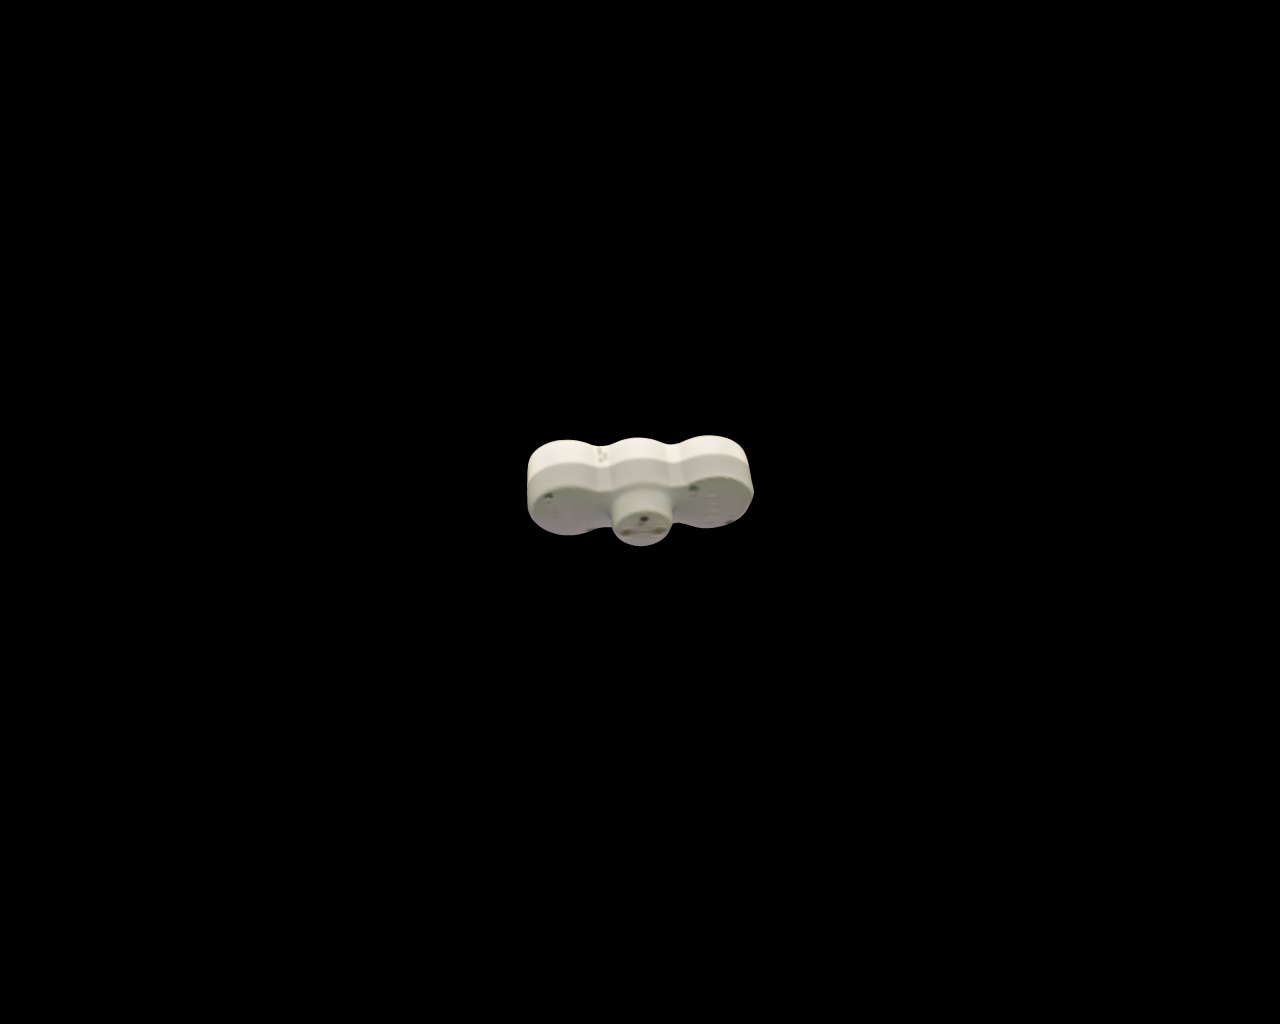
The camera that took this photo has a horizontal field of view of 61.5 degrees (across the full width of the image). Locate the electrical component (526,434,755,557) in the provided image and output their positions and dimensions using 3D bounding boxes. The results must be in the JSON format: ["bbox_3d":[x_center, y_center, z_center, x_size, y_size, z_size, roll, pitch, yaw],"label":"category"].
[{"bbox_3d":[0.001,-0.003,0.650,0.138,0.074,0.052,-2,-40,-2],"label":"electrical component"}]
